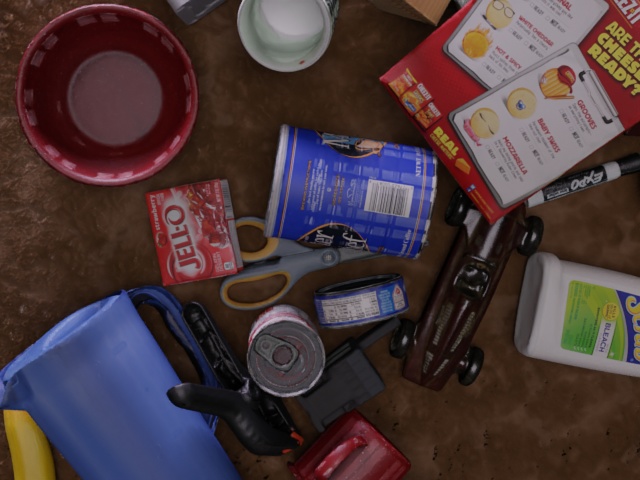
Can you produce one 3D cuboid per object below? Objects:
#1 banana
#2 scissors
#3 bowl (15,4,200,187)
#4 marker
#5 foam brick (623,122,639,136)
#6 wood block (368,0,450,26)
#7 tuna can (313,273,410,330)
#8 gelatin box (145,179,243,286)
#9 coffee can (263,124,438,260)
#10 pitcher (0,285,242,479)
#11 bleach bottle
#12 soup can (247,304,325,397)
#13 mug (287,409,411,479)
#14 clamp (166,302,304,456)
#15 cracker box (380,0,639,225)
[{"bbox_3d":[-0.282,0.247,1.002,0.069,0.037,0.198,13,94,-6],"label":"banana"},{"bbox_3d":[-0.007,0.001,1.005,0.201,0.016,0.096,-24,96,-1],"label":"scissors"},{"bbox_3d":[-0.188,-0.129,0.964,0.162,0.055,0.162,0,95,-3],"label":"bowl"},{"bbox_3d":[0.251,-0.058,1.011,0.121,0.020,0.020,-18,96,-1],"label":"marker"},{"bbox_3d":[0.288,-0.126,0.945,0.051,0.078,0.053,50,127,33],"label":"foam brick"},{"bbox_3d":[0.099,-0.306,0.931,0.090,0.090,0.206,27,93,-40],"label":"wood block"},{"bbox_3d":[0.037,0.056,0.977,0.086,0.086,0.034,-12,93,-2],"label":"tuna can"},{"bbox_3d":[-0.115,-0.007,0.982,0.073,0.030,0.089,-10,91,11],"label":"gelatin box"},{"bbox_3d":[0.026,-0.043,0.959,0.140,0.103,0.103,9,94,-4],"label":"coffee can"},{"bbox_3d":[-0.159,0.169,0.964,0.149,0.145,0.243,-32,100,12],"label":"pitcher"},{"bbox_3d":[0.316,0.080,1.007,0.250,0.068,0.102,9,94,-6],"label":"bleach bottle"},{"bbox_3d":[-0.032,0.098,0.968,0.068,0.102,0.068,0,95,-3],"label":"soup can"},{"bbox_3d":[0.027,0.206,0.979,0.081,0.117,0.093,-46,65,-3],"label":"mug"},{"bbox_3d":[-0.078,0.147,0.963,0.039,0.120,0.171,-29,113,29],"label":"clamp"},{"bbox_3d":[0.184,-0.140,0.899,0.214,0.072,0.164,-38,89,30],"label":"cracker box"}]
